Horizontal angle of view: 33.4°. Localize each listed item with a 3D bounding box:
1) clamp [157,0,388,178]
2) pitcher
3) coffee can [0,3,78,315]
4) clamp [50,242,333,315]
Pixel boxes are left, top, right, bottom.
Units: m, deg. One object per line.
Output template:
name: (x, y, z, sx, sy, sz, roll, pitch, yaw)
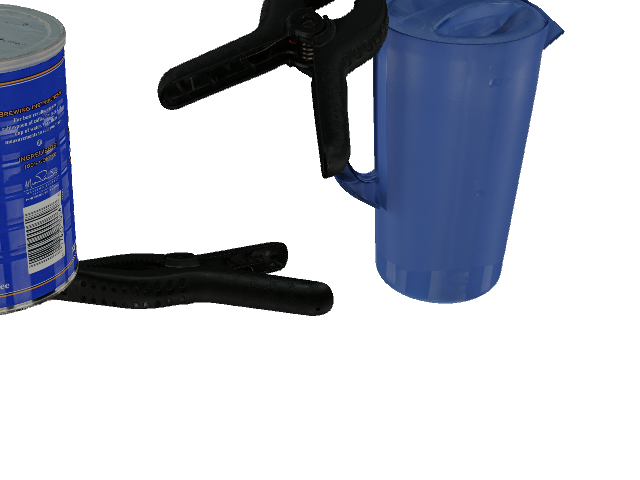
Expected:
clamp: (-0.002, -0.111, 0.644, 0.120, 0.171, 0.039, 35, -26, 11)
pitcher: (0.092, -0.073, 0.852, 0.149, 0.243, 0.144, 19, 36, 26)
coffee can: (-0.185, -0.045, 0.571, 0.103, 0.140, 0.103, 3, 28, -2)
clamp: (-0.099, 0.031, 0.814, 0.209, 0.036, 0.165, -2, 11, -21)
